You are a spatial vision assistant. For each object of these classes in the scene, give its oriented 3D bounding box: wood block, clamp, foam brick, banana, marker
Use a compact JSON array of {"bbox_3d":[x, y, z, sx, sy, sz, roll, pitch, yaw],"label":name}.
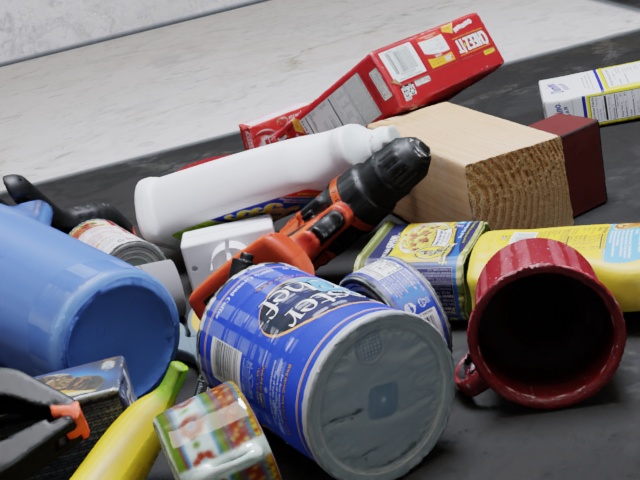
[{"bbox_3d":[0.128,-0.057,0.953,0.090,0.090,0.206,-19,20,-15],"label":"wood block"},{"bbox_3d":[-0.229,0.109,0.644,0.171,0.039,0.120,-11,60,-8],"label":"clamp"},{"bbox_3d":[-0.254,-0.010,1.024,0.209,0.036,0.165,-3,-29,-44],"label":"clamp"},{"bbox_3d":[0.213,-0.065,0.938,0.051,0.078,0.053,-23,24,-26],"label":"foam brick"},{"bbox_3d":[-0.136,0.149,0.607,0.037,0.070,0.197,19,41,12],"label":"banana"},{"bbox_3d":[-0.065,0.067,0.721,0.020,0.121,0.020,15,-7,2],"label":"marker"}]

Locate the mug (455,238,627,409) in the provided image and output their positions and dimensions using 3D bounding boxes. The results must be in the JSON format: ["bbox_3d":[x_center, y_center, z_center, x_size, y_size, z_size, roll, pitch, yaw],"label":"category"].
[{"bbox_3d":[0.131,0.055,0.675,0.117,0.093,0.081,-46,6,17],"label":"mug"}]

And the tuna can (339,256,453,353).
[{"bbox_3d":[0.048,0.056,0.708,0.033,0.086,0.086,-25,23,-26],"label":"tuna can"}]

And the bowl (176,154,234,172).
[{"bbox_3d":[-0.109,-0.051,1.140,0.162,0.055,0.162,-11,20,4],"label":"bowl"}]

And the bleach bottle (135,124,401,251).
[{"bbox_3d":[-0.043,-0.055,0.979,0.251,0.068,0.102,-18,-18,28],"label":"bleach bottle"}]

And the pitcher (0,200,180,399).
[{"bbox_3d":[-0.223,0.061,0.832,0.144,0.149,0.243,-9,16,-40],"label":"pitcher"}]

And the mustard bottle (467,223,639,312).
[{"bbox_3d":[0.206,0.019,0.745,0.192,0.058,0.096,-5,16,23],"label":"mustard bottle"}]

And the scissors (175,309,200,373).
[{"bbox_3d":[-0.102,0.092,0.806,0.096,0.016,0.201,-11,20,4],"label":"scissors"}]

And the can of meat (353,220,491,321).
[{"bbox_3d":[0.083,0.023,0.817,0.084,0.057,0.102,-2,22,24],"label":"can of meat"}]

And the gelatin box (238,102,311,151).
[{"bbox_3d":[-0.043,-0.111,1.230,0.089,0.073,0.030,-24,23,-27],"label":"gelatin box"}]

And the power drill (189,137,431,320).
[{"bbox_3d":[-0.005,0.001,0.821,0.185,0.057,0.187,-41,-1,32],"label":"power drill"}]

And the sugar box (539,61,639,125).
[{"bbox_3d":[0.333,-0.162,1.171,0.176,0.048,0.093,-12,21,14],"label":"sugar box"}]

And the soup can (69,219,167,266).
[{"bbox_3d":[-0.186,0.023,0.970,0.068,0.068,0.102,-23,23,-26],"label":"soup can"}]

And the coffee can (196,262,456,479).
[{"bbox_3d":[0.000,0.077,0.655,0.102,0.103,0.141,-24,22,-26],"label":"coffee can"}]

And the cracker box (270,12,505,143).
[{"bbox_3d":[0.069,-0.148,1.148,0.163,0.072,0.214,-28,-3,-36],"label":"cracker box"}]
